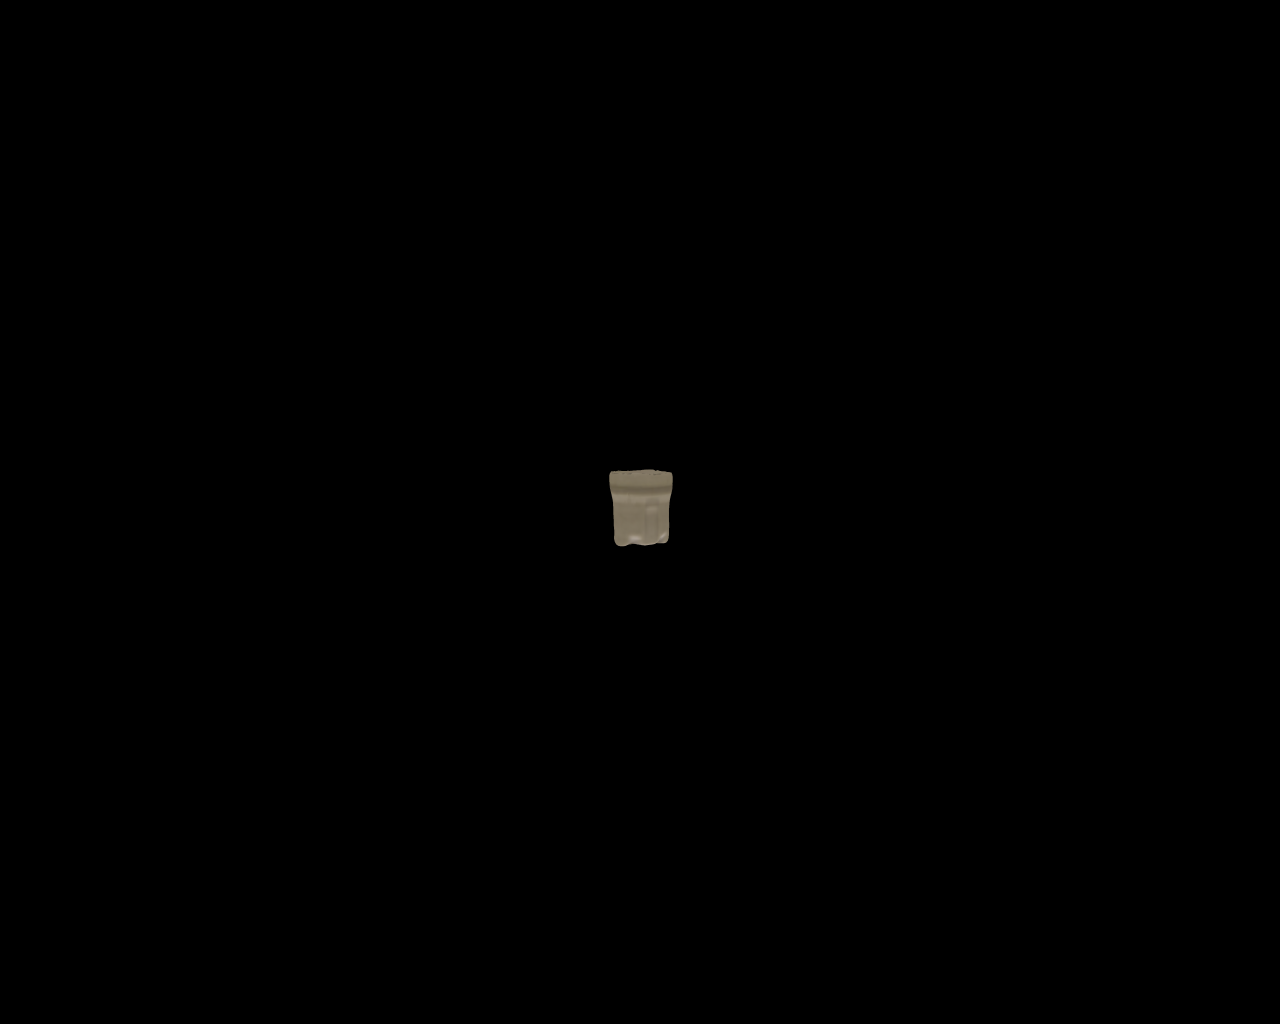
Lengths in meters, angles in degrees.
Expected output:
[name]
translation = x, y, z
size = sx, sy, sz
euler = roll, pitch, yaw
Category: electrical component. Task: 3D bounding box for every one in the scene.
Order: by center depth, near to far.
[electrical component]
translation = 0.001, -0.003, 0.650
size = 0.040, 0.046, 0.040
euler = 0, 7, 0
